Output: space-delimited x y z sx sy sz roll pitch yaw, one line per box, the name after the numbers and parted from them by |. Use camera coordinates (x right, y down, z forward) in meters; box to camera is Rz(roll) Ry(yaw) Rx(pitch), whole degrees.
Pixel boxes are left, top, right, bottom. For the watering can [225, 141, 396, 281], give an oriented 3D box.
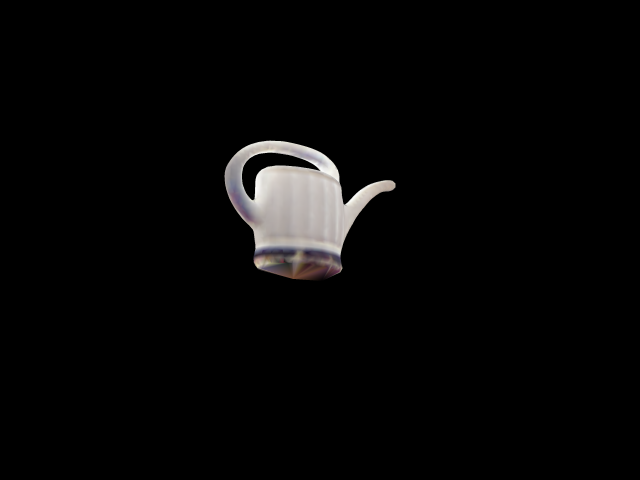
0.003 -0.043 0.850 0.347 0.227 0.103 10 -18 -34 | watering can
